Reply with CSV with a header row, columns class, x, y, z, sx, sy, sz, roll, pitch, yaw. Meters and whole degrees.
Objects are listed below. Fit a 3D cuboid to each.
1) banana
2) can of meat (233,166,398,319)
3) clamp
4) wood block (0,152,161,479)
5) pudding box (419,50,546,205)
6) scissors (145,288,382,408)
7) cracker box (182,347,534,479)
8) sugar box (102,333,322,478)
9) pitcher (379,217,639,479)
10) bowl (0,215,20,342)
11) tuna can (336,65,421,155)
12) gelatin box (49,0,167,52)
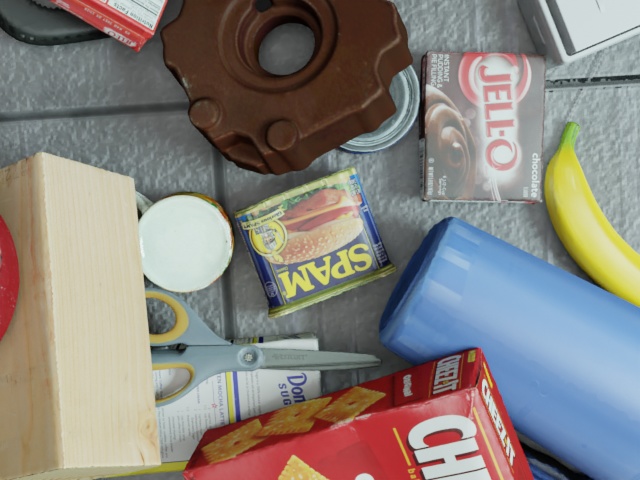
class,x,y,z,sx,sy,sz,roll,pitch,yaw
banana,0.230,0.005,0.812,0.069,0.037,0.198,-39,95,0
can of meat,-0.005,0.001,0.793,0.102,0.057,0.084,-21,92,-2
clamp,-0.236,-0.193,0.774,0.210,0.036,0.164,30,84,-7
wood block,-0.179,0.057,0.726,0.090,0.090,0.206,-18,72,31
pudding box,0.120,-0.084,0.799,0.090,0.039,0.113,1,94,-2
scissors,-0.063,0.068,0.776,0.201,0.016,0.096,-13,80,-4
cracker box,0.037,0.186,0.736,0.214,0.072,0.164,-19,104,17
sugar box,-0.086,0.123,0.804,0.176,0.048,0.093,-4,93,-5
pitcher,0.165,0.093,0.779,0.243,0.145,0.149,29,80,-1
bowl,-0.245,0.030,0.682,0.162,0.055,0.162,-6,77,28
tuna can,0.031,-0.107,0.797,0.086,0.034,0.086,0,94,-3
gelatin box,-0.142,-0.188,0.756,0.073,0.030,0.089,28,58,-22
